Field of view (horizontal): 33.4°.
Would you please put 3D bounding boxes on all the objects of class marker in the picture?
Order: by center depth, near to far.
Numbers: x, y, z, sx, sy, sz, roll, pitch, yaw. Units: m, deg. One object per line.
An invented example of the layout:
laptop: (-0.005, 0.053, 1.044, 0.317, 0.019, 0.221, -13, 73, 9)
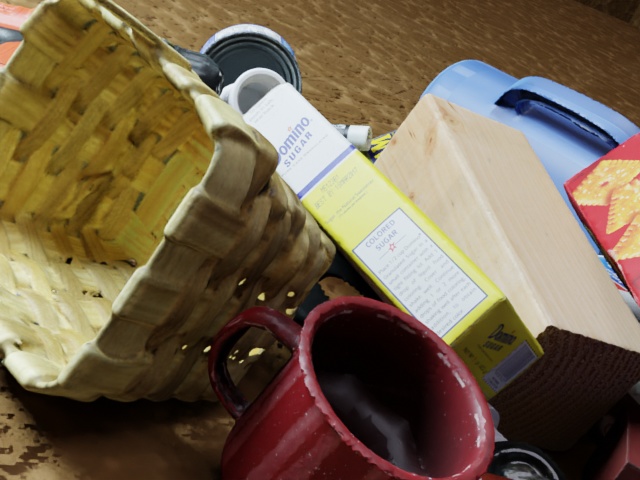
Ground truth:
marker: (-0.021, -0.082, 0.820, 0.121, 0.020, 0.020, 6, 18, 16)

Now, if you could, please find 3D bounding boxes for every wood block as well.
wood block: (0.105, 0.016, 0.655, 0.090, 0.090, 0.206, 16, 36, -31)

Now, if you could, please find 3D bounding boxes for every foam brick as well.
foam brick: (0.175, 0.134, 0.575, 0.051, 0.053, 0.078, 30, 23, 7)

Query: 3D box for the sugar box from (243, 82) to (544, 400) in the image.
sugar box: (0.034, -0.001, 0.547, 0.176, 0.048, 0.093, 50, 2, 31)

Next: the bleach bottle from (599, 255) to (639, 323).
bleach bottle: (0.223, 0.052, 0.798, 0.250, 0.068, 0.103, 12, 27, -27)

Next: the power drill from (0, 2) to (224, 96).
power drill: (-0.160, -0.101, 0.687, 0.184, 0.057, 0.187, 11, 22, -3)

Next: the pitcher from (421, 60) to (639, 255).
pitcher: (0.194, -0.070, 0.932, 0.144, 0.149, 0.243, 1, 30, -48)

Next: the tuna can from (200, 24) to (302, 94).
tuna can: (-0.058, -0.127, 0.848, 0.086, 0.086, 0.034, 21, 21, -13)

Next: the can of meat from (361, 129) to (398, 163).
can of meat: (0.079, -0.051, 0.815, 0.084, 0.057, 0.102, -21, 30, 1)

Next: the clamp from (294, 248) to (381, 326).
clamp: (-0.004, 0.001, 0.637, 0.210, 0.036, 0.164, 42, 47, 14)

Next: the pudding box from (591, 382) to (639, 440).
pudding box: (0.203, 0.102, 0.695, 0.089, 0.039, 0.114, 13, 28, -37)

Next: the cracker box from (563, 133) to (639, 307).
cracker box: (0.237, 0.046, 0.644, 0.164, 0.072, 0.213, 50, 15, -20)

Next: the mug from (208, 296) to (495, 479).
mug: (0.002, 0.077, 0.443, 0.117, 0.082, 0.093, 39, 33, 0)
